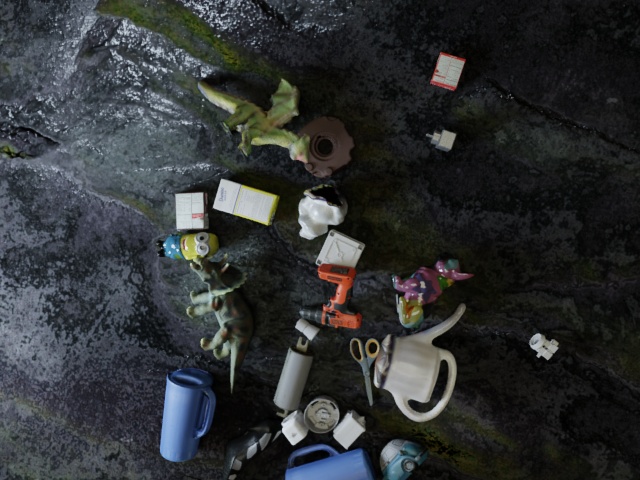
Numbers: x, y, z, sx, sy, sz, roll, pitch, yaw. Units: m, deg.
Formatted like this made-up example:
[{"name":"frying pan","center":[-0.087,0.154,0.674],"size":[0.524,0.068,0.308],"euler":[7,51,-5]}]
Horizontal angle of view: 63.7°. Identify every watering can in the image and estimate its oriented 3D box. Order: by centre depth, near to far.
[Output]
[{"name":"watering can","center":[0.279,0.323,1.450],"size":[0.224,0.103,0.351],"euler":[16,79,6]}]

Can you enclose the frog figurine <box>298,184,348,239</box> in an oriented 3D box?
[{"name":"frog figurine","center":[0.005,-0.075,1.483],"size":[0.137,0.126,0.155],"euler":[12,130,-2]}]

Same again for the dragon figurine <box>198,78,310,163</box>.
[{"name":"dragon figurine","center":[-0.168,-0.372,1.485],"size":[0.243,0.121,0.415],"euler":[-33,74,-3]}]
